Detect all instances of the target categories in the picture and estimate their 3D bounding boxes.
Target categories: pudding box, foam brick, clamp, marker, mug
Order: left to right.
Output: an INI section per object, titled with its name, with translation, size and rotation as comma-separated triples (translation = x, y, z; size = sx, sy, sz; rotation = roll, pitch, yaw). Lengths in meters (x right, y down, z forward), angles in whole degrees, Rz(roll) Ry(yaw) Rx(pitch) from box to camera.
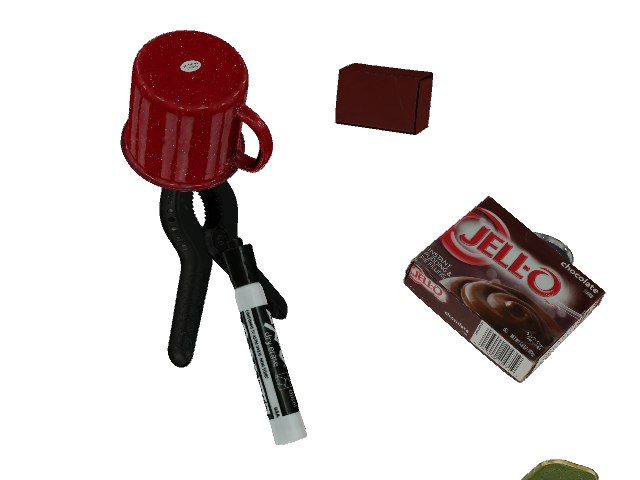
[mug]
translation = -0.086, -0.090, 0.767
size = 0.117, 0.093, 0.082
rotation = 32, -36, 11
[clamp]
translation = -0.102, 0.005, 1.037
size = 0.036, 0.210, 0.164
rotation = -9, 1, 37
[marker]
translation = -0.033, 0.057, 0.615
size = 0.020, 0.121, 0.020
rotation = -17, -6, -2
[foam brick]
translation = 0.058, -0.130, 0.972
size = 0.078, 0.051, 0.053
rotation = 10, 18, 18
[pudding box]
translation = 0.130, 0.033, 0.759
size = 0.089, 0.113, 0.039
rotation = -38, -18, -30

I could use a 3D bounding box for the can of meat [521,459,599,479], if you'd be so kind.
[can of meat]
translation = 0.198, 0.252, 0.920
size = 0.058, 0.084, 0.101
rotation = 10, 26, 41

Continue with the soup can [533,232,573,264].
[soup can]
translation = 0.185, 0.053, 0.963
size = 0.068, 0.102, 0.068
rotation = 2, 34, -2
